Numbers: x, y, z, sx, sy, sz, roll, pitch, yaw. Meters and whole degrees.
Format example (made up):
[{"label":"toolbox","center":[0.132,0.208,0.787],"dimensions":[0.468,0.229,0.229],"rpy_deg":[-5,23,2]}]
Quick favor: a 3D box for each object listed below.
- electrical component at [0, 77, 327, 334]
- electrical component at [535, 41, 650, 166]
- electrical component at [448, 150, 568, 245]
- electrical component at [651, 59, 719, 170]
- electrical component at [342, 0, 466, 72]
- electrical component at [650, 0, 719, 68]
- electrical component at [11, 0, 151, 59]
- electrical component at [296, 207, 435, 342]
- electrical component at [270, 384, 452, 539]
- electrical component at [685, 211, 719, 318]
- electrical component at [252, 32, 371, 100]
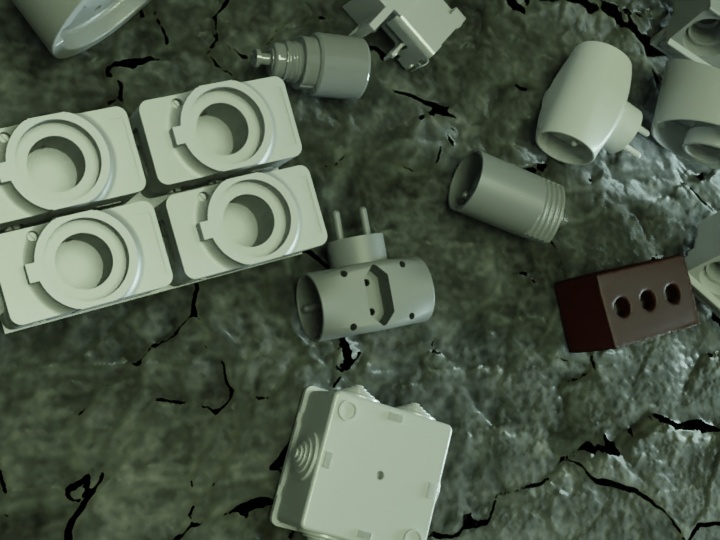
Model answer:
[{"label":"electrical component","center":[-0.122,-0.041,0.619],"dimensions":[0.186,0.060,0.105],"rpy_deg":[-16,90,-24]},{"label":"electrical component","center":[0.172,-0.108,0.764],"dimensions":[0.079,0.044,0.077],"rpy_deg":[31,73,-18]},{"label":"electrical component","center":[0.105,-0.047,0.728],"dimensions":[0.081,0.043,0.043],"rpy_deg":[20,76,-21]},{"label":"electrical component","center":[0.261,-0.112,0.777],"dimensions":[0.099,0.099,0.064],"rpy_deg":[24,81,-19]},{"label":"electrical component","center":[0.031,-0.171,0.712],"dimensions":[0.064,0.042,0.081],"rpy_deg":[46,69,-16]},{"label":"electrical component","center":[0.294,-0.174,0.813],"dimensions":[0.121,0.079,0.063],"rpy_deg":[27,52,-18]},{"label":"electrical component","center":[-0.151,-0.177,0.600],"dimensions":[0.108,0.108,0.060],"rpy_deg":[-44,95,-21]},{"label":"electrical component","center":[0.000,0.000,0.677],"dimensions":[0.077,0.043,0.079],"rpy_deg":[-9,87,-24]},{"label":"electrical component","center":[0.003,0.125,0.661],"dimensions":[0.100,0.048,0.099],"rpy_deg":[20,76,-22]},{"label":"electrical component","center":[0.300,0.011,0.794],"dimensions":[0.121,0.079,0.063],"rpy_deg":[38,49,-15]},{"label":"electrical component","center":[-0.030,-0.130,0.681],"dimensions":[0.078,0.040,0.040],"rpy_deg":[1,83,-23]}]
